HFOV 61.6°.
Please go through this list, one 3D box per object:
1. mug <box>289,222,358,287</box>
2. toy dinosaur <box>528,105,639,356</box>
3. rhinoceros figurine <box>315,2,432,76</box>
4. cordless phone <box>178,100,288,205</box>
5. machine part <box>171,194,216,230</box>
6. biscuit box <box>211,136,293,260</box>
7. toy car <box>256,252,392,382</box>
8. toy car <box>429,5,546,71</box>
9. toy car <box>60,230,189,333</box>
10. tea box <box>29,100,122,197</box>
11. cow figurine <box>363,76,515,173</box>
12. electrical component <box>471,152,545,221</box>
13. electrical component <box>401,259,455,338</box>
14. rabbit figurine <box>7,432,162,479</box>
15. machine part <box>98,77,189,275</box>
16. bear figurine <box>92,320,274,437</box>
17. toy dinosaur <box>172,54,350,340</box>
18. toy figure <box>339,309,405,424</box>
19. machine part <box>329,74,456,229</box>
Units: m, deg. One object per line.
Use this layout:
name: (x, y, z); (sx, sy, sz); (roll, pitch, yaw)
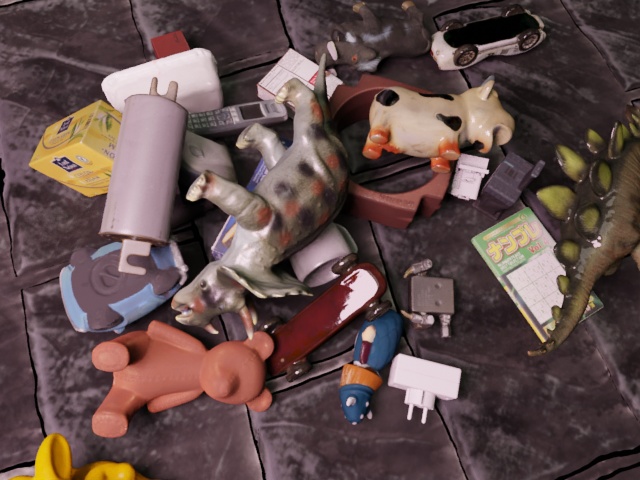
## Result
mug: (-0.002, -0.002, 0.752); (0.109, 0.080, 0.107); (-16, 66, -34)
toy dinosaur: (0.377, -0.027, 0.719); (0.198, 0.105, 0.471); (38, 61, -22)
rhinoceros figurine: (0.084, -0.319, 0.874); (0.190, 0.073, 0.112); (-11, 77, -7)
cordless phone: (-0.124, -0.135, 0.755); (0.184, 0.088, 0.147); (-16, 51, -10)
machine part: (-0.212, -0.042, 0.776); (0.139, 0.039, 0.084); (-26, 65, -9)
biscuit box: (-0.081, -0.051, 0.771); (0.059, 0.062, 0.202); (24, 71, 5)
toy car: (0.003, 0.103, 0.702); (0.202, 0.053, 0.089); (-42, 76, 14)
toy car: (0.278, -0.335, 0.895); (0.202, 0.056, 0.073); (-17, 65, -10)
toy car: (-0.244, 0.053, 0.703); (0.162, 0.103, 0.109); (-26, 74, -2)
tea box: (-0.302, -0.116, 0.720); (0.098, 0.170, 0.068); (32, 64, -39)
cow figurine: (0.164, -0.161, 0.725); (0.195, 0.085, 0.127); (10, 76, 1)
electrical component: (0.270, -0.083, 0.769); (0.048, 0.119, 0.075); (34, 75, 9)
electrical component: (0.149, 0.079, 0.744); (0.078, 0.045, 0.102); (9, 70, 2)
rabbit figurine: (-0.258, 0.287, 0.584); (0.162, 0.173, 0.122); (42, 78, 7)
machine part: (-0.207, -0.080, 0.638); (0.079, 0.079, 0.243); (7, 79, 0)
bear figurine: (-0.158, 0.170, 0.659); (0.196, 0.132, 0.120); (7, 99, 4)
toy dinosaur: (-0.035, -0.062, 0.671); (0.192, 0.131, 0.405); (44, 67, -14)
toy figure: (0.064, 0.163, 0.702); (0.064, 0.058, 0.154); (35, 67, -16)
machine part: (0.095, -0.130, 0.796); (0.202, 0.087, 0.201); (18, 71, 2)
